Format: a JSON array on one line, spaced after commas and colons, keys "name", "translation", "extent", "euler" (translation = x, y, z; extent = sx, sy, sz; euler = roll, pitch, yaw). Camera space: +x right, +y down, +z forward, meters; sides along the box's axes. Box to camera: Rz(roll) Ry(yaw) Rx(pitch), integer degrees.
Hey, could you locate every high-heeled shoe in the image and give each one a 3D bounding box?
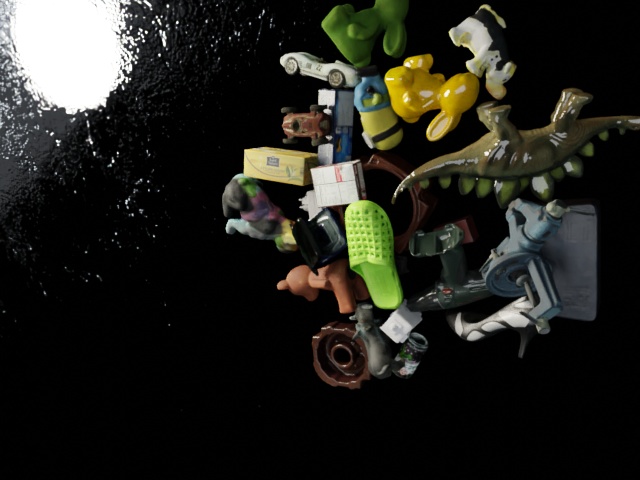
[{"name": "high-heeled shoe", "translation": [0.354, 0.142, 1.111], "extent": [0.249, 0.086, 0.145], "euler": [24, 112, 54]}]

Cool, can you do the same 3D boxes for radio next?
[{"name": "radio", "translation": [0.476, 0.037, 1.053], "extent": [0.131, 0.073, 0.229], "euler": [1, 103, 30]}]

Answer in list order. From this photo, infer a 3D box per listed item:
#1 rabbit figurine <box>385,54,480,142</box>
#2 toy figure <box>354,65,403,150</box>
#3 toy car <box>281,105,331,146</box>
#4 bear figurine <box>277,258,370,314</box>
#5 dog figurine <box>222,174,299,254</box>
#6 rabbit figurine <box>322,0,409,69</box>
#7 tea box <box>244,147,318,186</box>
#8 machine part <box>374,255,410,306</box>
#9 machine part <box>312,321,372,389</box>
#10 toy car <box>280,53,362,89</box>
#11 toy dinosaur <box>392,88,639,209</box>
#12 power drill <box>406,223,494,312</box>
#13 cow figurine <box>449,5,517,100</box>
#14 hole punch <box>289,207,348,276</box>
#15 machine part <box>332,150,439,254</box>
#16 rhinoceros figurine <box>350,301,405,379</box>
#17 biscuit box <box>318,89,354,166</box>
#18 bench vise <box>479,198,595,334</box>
[{"name": "rabbit figurine", "translation": [0.230, -0.280, 1.064], "extent": [0.173, 0.122, 0.162], "euler": [8, 119, 36]}, {"name": "toy figure", "translation": [0.122, -0.275, 1.135], "extent": [0.089, 0.082, 0.179], "euler": [7, 123, 34]}, {"name": "toy car", "translation": [-0.041, -0.262, 1.227], "extent": [0.202, 0.053, 0.089], "euler": [19, 117, 55]}, {"name": "bear figurine", "translation": [0.005, 0.116, 1.311], "extent": [0.196, 0.120, 0.131], "euler": [-19, 98, 34]}, {"name": "dog figurine", "translation": [-0.121, -0.058, 1.334], "extent": [0.219, 0.108, 0.191], "euler": [16, 130, 20]}, {"name": "rabbit figurine", "translation": [0.113, -0.441, 1.094], "extent": [0.170, 0.121, 0.159], "euler": [-33, 92, 26]}, {"name": "tea box", "translation": [-0.087, -0.179, 1.291], "extent": [0.170, 0.098, 0.068], "euler": [14, 109, 27]}, {"name": "machine part", "translation": [0.164, 0.096, 1.263], "extent": [0.084, 0.039, 0.138], "euler": [12, 108, 20]}, {"name": "machine part", "translation": [0.064, 0.289, 1.363], "extent": [0.180, 0.056, 0.179], "euler": [8, 106, 26]}, {"name": "toy car", "translation": [0.005, -0.379, 1.195], "extent": [0.202, 0.073, 0.056], "euler": [23, 113, 23]}, {"name": "toy dinosaur", "translation": [0.356, -0.162, 1.016], "extent": [0.472, 0.105, 0.198], "euler": [-6, 110, 22]}, {"name": "power drill", "translation": [0.259, 0.071, 1.137], "extent": [0.232, 0.086, 0.207], "euler": [-14, 124, 26]}, {"name": "cow figurine", "translation": [0.328, -0.357, 1.029], "extent": [0.098, 0.068, 0.167], "euler": [-33, 88, 26]}, {"name": "hole punch", "translation": [-0.003, -0.004, 1.234], "extent": [0.142, 0.092, 0.115], "euler": [59, 158, 9]}, {"name": "machine part", "translation": [0.142, -0.080, 1.197], "extent": [0.202, 0.087, 0.200], "euler": [37, 119, 17]}, {"name": "rhinoceros figurine", "translation": [0.128, 0.236, 1.267], "extent": [0.073, 0.112, 0.190], "euler": [-47, 45, 40]}, {"name": "biscuit box", "translation": [0.035, -0.236, 1.218], "extent": [0.063, 0.059, 0.202], "euler": [23, 116, 50]}, {"name": "bench vise", "translation": [0.380, 0.048, 0.953], "extent": [0.129, 0.241, 0.223], "euler": [23, 132, -23]}]
